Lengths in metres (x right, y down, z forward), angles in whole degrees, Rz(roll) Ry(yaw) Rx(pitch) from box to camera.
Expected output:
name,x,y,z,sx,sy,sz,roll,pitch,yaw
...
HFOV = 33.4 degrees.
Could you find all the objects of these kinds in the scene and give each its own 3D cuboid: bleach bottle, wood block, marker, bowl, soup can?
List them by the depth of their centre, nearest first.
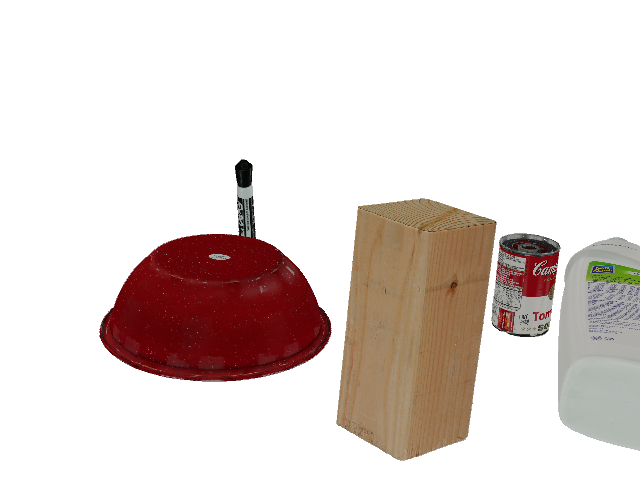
name,x,y,z,sx,sy,sz,roll,pitch,yaw
bowl,-0.071,0.036,0.737,0.162,0.055,0.162,2,20,-1
bleach bottle,0.232,0.060,0.799,0.102,0.068,0.250,12,25,10
wood block,0.084,0.076,0.948,0.090,0.206,0.090,-8,20,-41
marker,-0.082,-0.034,1.164,0.020,0.121,0.020,0,35,0
soup can,0.232,0.051,1.215,0.068,0.102,0.068,3,19,-1
